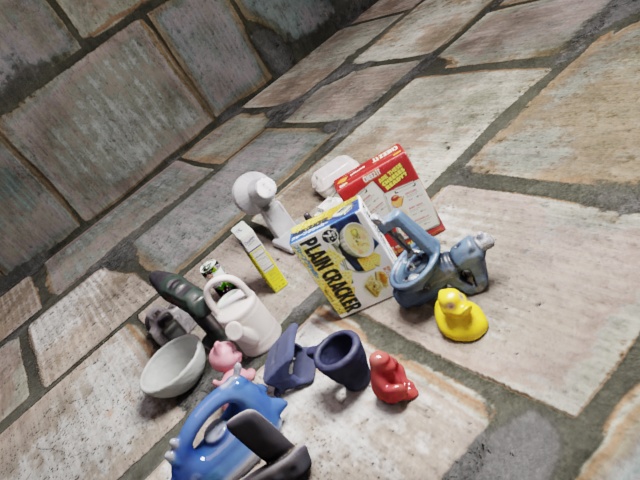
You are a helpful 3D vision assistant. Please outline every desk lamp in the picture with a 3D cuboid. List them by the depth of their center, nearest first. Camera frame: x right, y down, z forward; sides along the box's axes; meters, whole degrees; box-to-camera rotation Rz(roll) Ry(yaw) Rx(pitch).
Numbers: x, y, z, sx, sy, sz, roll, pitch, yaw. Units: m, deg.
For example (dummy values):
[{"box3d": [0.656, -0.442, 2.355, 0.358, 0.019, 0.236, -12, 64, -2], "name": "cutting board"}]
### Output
[{"box3d": [-0.132, -0.089, 1.572, 0.118, 0.214, 0.202, -43, 28, -16], "name": "desk lamp"}]

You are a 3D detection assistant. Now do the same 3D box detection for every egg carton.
[{"box3d": [0.047, -0.190, 1.701, 0.150, 0.069, 0.107, -36, 27, -3], "name": "egg carton"}]

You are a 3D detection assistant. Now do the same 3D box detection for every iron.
[{"box3d": [-0.186, 0.344, 1.007, 0.259, 0.142, 0.118, -45, 29, -21], "name": "iron"}]

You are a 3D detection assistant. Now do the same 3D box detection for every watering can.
[{"box3d": [-0.172, 0.157, 1.237, 0.101, 0.194, 0.172, -39, 28, -10], "name": "watering can"}]

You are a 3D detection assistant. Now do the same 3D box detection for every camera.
[{"box3d": [-0.404, 0.206, 1.514, 0.136, 0.101, 0.143, 6, 47, 51], "name": "camera"}]

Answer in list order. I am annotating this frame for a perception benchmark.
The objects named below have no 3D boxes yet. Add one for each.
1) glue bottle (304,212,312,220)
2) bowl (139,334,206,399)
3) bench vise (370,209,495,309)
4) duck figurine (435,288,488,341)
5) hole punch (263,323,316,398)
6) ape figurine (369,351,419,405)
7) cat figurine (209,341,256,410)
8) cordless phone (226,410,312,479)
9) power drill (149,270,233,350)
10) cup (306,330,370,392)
[{"box3d": [0.012, 0.005, 1.307, 0.078, 0.173, 0.037, -19, 31, 27], "name": "glue bottle"}, {"box3d": [-0.320, 0.298, 1.300, 0.167, 0.075, 0.167, -26, 28, 15], "name": "bowl"}, {"box3d": [0.197, 0.011, 1.043, 0.207, 0.220, 0.121, -30, 27, 7], "name": "bench vise"}, {"box3d": [0.230, 0.118, 0.982, 0.077, 0.086, 0.104, -41, 28, -13], "name": "duck figurine"}, {"box3d": [-0.068, 0.232, 1.115, 0.101, 0.091, 0.108, -24, 29, 19], "name": "hole punch"}, {"box3d": [0.111, 0.220, 0.939, 0.076, 0.092, 0.078, -17, 32, 30], "name": "ape figurine"}, {"box3d": [-0.192, 0.263, 1.170, 0.067, 0.118, 0.128, -24, 29, 18], "name": "cat figurine"}, {"box3d": [-0.108, 0.338, 0.881, 0.147, 0.185, 0.094, -33, 27, 2], "name": "cordless phone"}, {"box3d": [-0.296, 0.165, 1.343, 0.076, 0.209, 0.228, -47, 30, -24], "name": "power drill"}, {"box3d": [0.038, 0.222, 1.012, 0.117, 0.095, 0.092, -9, 36, 39], "name": "cup"}]
